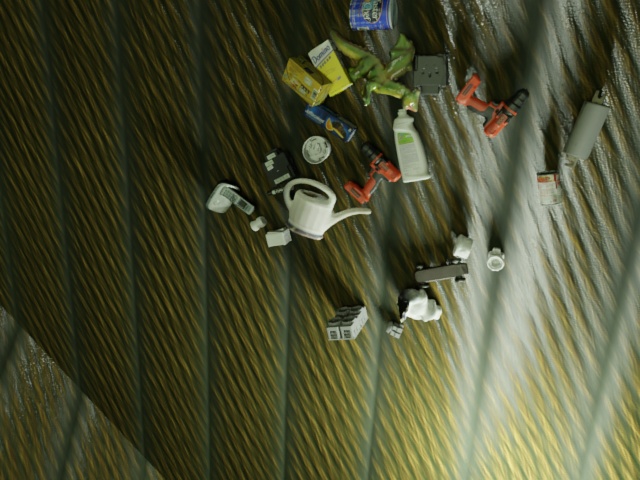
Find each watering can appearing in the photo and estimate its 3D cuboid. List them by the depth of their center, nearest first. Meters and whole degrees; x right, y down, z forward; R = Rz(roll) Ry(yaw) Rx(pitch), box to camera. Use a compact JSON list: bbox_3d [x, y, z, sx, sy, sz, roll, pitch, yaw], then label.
[{"bbox_3d":[0.006,-0.098,1.955,0.349,0.220,0.105,25,24,13],"label":"watering can"}]

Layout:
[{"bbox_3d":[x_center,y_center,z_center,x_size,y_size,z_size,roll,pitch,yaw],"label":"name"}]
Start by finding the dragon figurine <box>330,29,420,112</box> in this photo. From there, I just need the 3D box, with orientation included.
[{"bbox_3d":[0.207,-0.599,1.737,0.241,0.413,0.122,-28,-8,20],"label":"dragon figurine"}]

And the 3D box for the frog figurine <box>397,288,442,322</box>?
[{"bbox_3d":[0.374,0.241,1.919,0.160,0.134,0.125,-3,29,-14],"label":"frog figurine"}]
